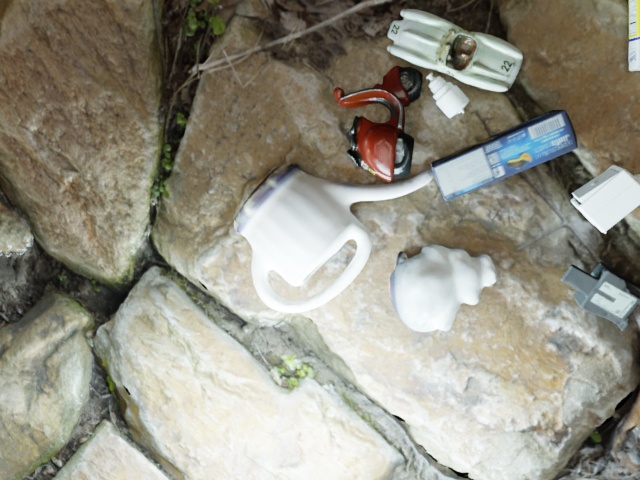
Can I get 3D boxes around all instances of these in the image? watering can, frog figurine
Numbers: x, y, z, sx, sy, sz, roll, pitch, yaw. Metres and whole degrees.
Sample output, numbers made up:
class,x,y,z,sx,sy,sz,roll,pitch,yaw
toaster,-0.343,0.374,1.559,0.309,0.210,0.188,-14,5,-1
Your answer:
class,x,y,z,sx,sy,sz,roll,pitch,yaw
watering can,0.003,-0.043,0.855,0.225,0.104,0.346,43,95,5
frog figurine,0.195,0.075,0.814,0.159,0.122,0.138,-6,82,28
